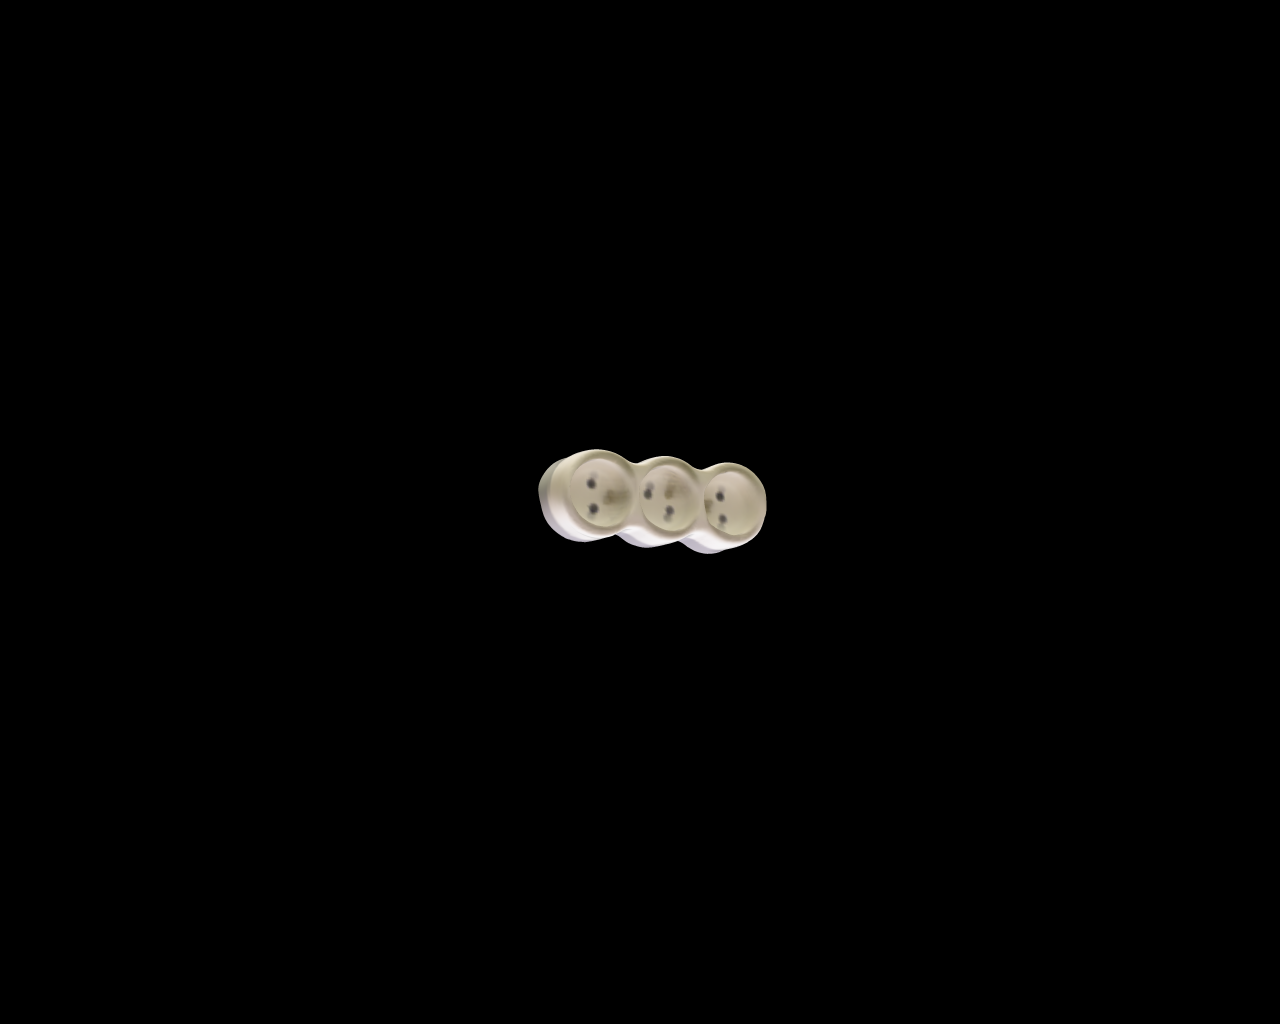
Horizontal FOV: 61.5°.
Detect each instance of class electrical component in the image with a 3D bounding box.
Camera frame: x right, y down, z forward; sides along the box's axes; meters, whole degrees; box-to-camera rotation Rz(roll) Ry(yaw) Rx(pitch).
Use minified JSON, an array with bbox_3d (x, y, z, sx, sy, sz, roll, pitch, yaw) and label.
[{"bbox_3d":[0.001,-0.003,0.650,0.138,0.052,0.073,5,-11,-28],"label":"electrical component"}]
